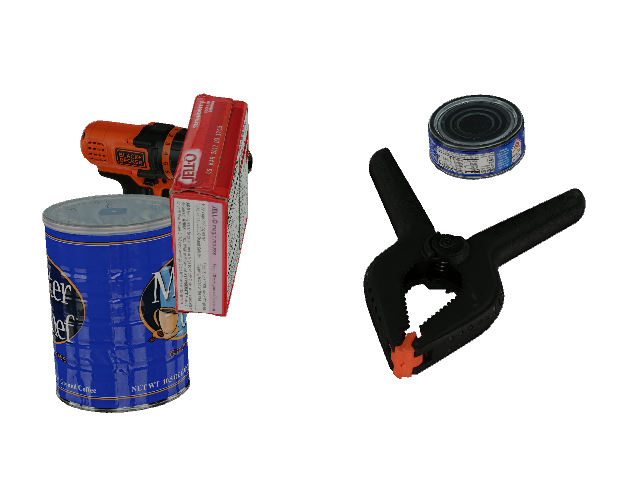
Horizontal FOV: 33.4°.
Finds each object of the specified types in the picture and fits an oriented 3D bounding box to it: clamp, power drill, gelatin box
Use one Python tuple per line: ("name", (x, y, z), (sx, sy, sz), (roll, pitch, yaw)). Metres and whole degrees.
("clamp", (0.079, 0.009, 0.749), (0.165, 0.036, 0.209), (18, 46, 21))
("power drill", (-0.150, -0.029, 1.086), (0.185, 0.188, 0.057), (11, 30, 22))
("gelatin box", (-0.056, -0.017, 0.543), (0.030, 0.073, 0.089), (6, -44, 2))

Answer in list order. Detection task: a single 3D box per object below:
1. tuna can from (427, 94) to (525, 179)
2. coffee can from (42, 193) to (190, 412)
("tuna can", (0.138, -0.094, 0.949), (0.086, 0.034, 0.086), (-6, 41, 5))
("coffee can", (-0.151, 0.044, 0.801), (0.103, 0.140, 0.103), (0, 15, 0))
